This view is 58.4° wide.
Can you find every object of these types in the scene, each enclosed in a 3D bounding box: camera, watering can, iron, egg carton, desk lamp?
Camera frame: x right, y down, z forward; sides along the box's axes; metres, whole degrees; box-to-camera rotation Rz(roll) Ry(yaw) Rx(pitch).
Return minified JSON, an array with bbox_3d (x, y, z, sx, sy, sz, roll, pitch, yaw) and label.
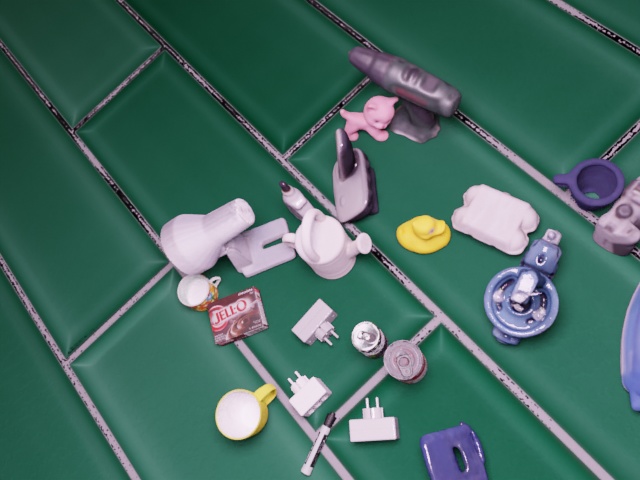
[{"bbox_3d":[0.582,-0.032,1.007,0.136,0.101,0.143,41,86,24],"label":"camera"},{"bbox_3d":[0.010,0.002,1.103,0.172,0.194,0.101,-16,68,10],"label":"watering can"},{"bbox_3d":[0.564,0.148,0.928,0.118,0.142,0.258,2,73,16],"label":"iron"},{"bbox_3d":[0.335,-0.040,1.095,0.150,0.069,0.107,27,81,22],"label":"egg carton"},{"bbox_3d":[-0.181,-0.004,1.148,0.203,0.214,0.118,-23,67,7],"label":"desk lamp"}]

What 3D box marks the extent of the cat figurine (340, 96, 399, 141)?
[{"bbox_3d":[0.105,-0.264,1.209,0.127,0.118,0.067,2,72,16],"label":"cat figurine"}]

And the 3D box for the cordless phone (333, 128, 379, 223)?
[{"bbox_3d":[0.055,-0.127,1.139,0.094,0.185,0.147,-13,69,11],"label":"cordless phone"}]

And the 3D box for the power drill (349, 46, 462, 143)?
[{"bbox_3d":[0.173,-0.286,1.148,0.229,0.209,0.076,26,81,22],"label":"power drill"}]

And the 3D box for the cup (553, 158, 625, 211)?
[{"bbox_3d":[0.488,-0.092,1.057,0.117,0.095,0.092,7,74,18],"label":"cup"}]

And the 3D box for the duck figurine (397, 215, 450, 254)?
[{"bbox_3d":[0.199,-0.020,1.117,0.104,0.086,0.077,-1,71,15],"label":"duck figurine"}]

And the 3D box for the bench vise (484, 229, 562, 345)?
[{"bbox_3d":[0.346,0.066,0.974,0.121,0.220,0.207,7,74,18],"label":"bench vise"}]

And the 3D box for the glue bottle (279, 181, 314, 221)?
[{"bbox_3d":[-0.048,-0.079,1.158,0.078,0.173,0.037,39,85,24],"label":"glue bottle"}]

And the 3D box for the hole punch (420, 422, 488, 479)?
[{"bbox_3d":[0.228,0.372,0.974,0.101,0.091,0.108,-20,68,8],"label":"hole punch"}]
